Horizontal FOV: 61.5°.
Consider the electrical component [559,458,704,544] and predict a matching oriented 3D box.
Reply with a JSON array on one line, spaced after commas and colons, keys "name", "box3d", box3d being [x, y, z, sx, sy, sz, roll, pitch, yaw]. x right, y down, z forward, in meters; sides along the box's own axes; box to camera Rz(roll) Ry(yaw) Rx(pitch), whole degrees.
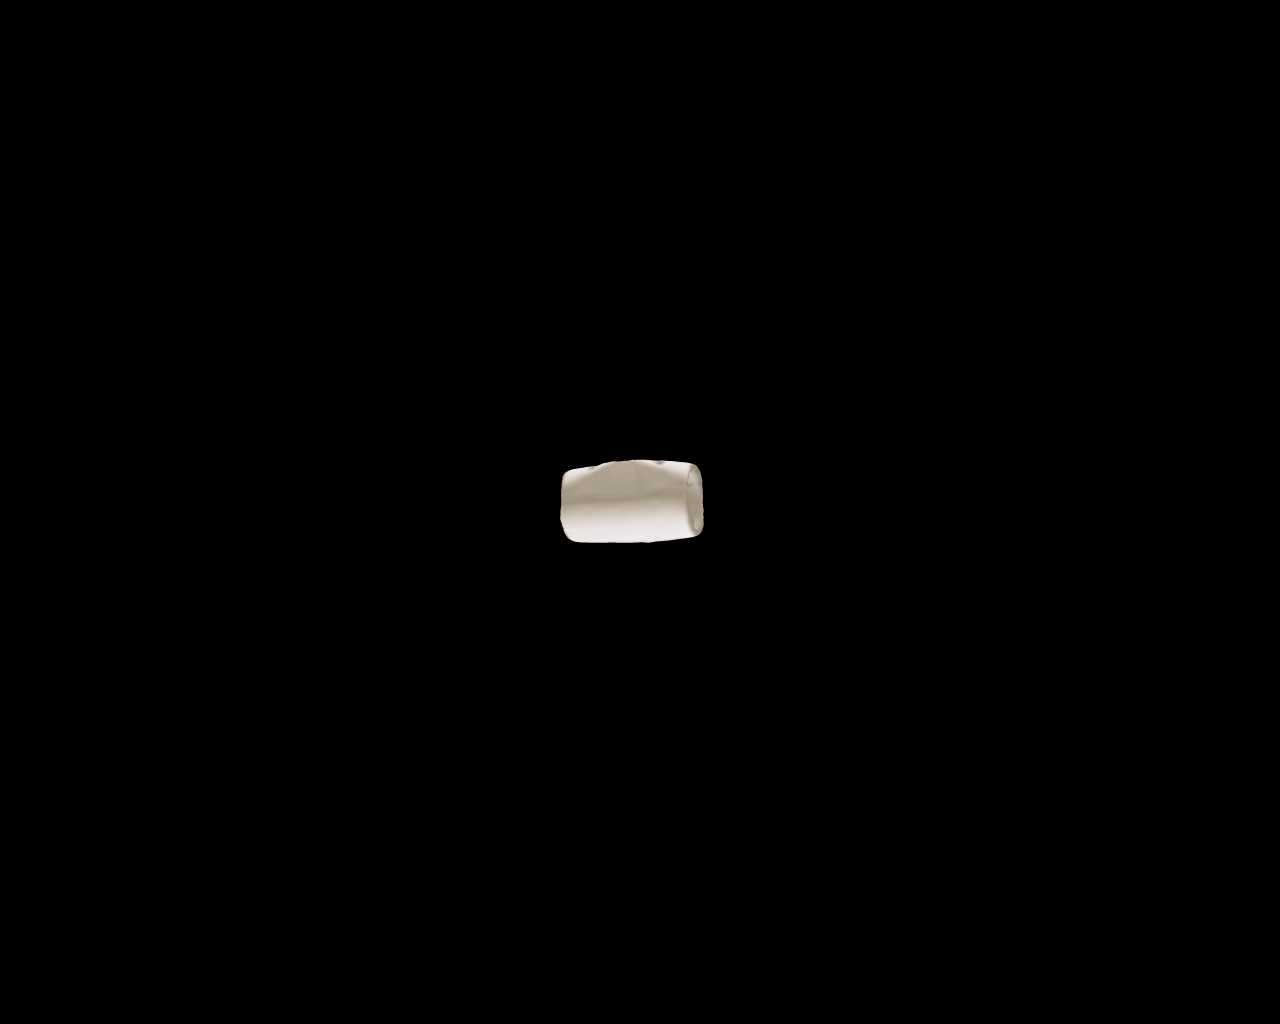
[{"name": "electrical component", "box3d": [0.001, -0.003, 0.650, 0.077, 0.044, 0.079, -3, -11, 16]}]
